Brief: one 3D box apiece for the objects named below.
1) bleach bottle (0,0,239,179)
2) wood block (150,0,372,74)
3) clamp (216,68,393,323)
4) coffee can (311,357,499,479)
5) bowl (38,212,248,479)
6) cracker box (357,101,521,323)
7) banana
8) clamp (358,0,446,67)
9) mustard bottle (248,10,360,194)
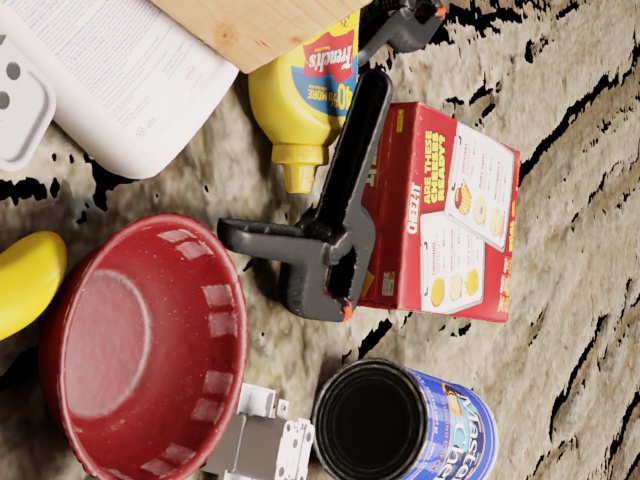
[{"bbox_3d":[-0.143,-0.143,0.534,0.102,0.068,0.250,-56,137,-18],"label":"bleach bottle"},{"bbox_3d":[-0.068,-0.180,0.518,0.205,0.090,0.091,32,39,-51],"label":"wood block"},{"bbox_3d":[-0.005,0.001,0.745,0.164,0.036,0.210,-43,150,-29],"label":"clamp"},{"bbox_3d":[0.072,0.157,0.868,0.140,0.103,0.103,26,71,-55],"label":"coffee can"},{"bbox_3d":[-0.110,0.063,0.619,0.161,0.055,0.162,-9,101,-57],"label":"bowl"},{"bbox_3d":[0.098,-0.017,0.920,0.213,0.072,0.164,12,82,-56],"label":"cracker box"},{"bbox_3d":[-0.178,0.024,0.499,0.070,0.037,0.197,55,26,18],"label":"banana"},{"bbox_3d":[0.056,-0.185,0.865,0.171,0.039,0.120,12,85,-57],"label":"clamp"},{"bbox_3d":[-0.010,-0.129,0.752,0.096,0.058,0.191,1,93,-56],"label":"mustard bottle"}]
